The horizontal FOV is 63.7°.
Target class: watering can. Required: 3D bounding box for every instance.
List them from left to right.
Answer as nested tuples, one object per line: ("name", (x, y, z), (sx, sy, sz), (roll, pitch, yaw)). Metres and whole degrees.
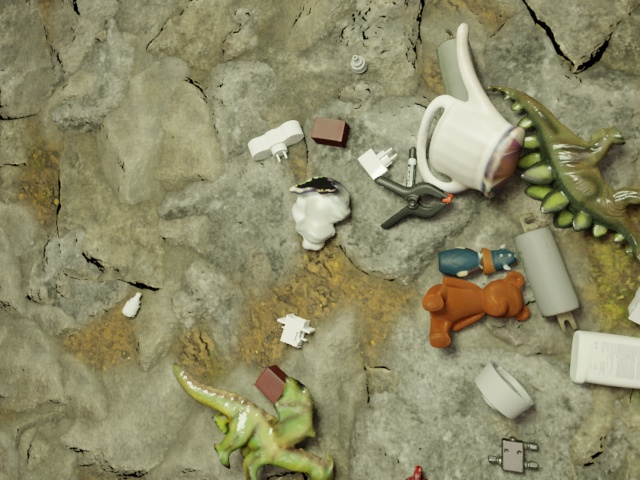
("watering can", (0.304, -0.229, 1.027), (0.227, 0.105, 0.339), (36, 132, 31))

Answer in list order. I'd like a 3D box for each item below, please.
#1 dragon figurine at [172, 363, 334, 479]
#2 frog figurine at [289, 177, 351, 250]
("dragon figurine", (-0.119, 0.377, 1.102), (0.241, 0.123, 0.410), (-37, 91, 11))
("frog figurine", (0.004, -0.059, 1.182), (0.137, 0.125, 0.156), (-5, 117, 8))
